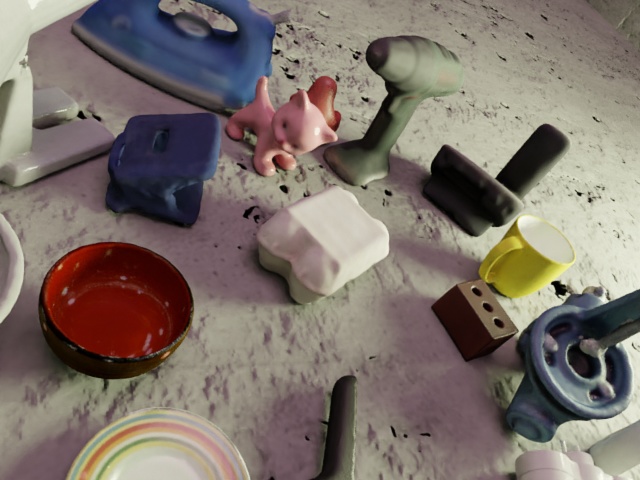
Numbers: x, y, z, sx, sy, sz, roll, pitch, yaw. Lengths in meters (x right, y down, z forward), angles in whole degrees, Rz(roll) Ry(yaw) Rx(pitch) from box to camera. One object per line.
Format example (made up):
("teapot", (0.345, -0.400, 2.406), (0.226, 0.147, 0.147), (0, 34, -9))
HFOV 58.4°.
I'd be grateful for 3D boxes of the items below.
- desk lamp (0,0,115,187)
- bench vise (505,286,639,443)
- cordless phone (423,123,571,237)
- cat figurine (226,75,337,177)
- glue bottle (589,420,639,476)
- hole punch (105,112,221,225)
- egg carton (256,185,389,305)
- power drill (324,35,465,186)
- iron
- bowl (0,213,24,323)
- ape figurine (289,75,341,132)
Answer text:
("desk lamp", (-0.265, -0.154, 0.480), (0.118, 0.213, 0.204), (40, 40, 8))
("bench vise", (0.287, 0.091, 0.609), (0.121, 0.219, 0.207), (28, 40, -7))
("cordless phone", (0.247, -0.110, 0.808), (0.147, 0.185, 0.094), (38, 40, 5))
("cat figurine", (-0.044, -0.143, 0.695), (0.067, 0.117, 0.127), (-21, 64, -45))
("glue bottle", (0.366, 0.192, 0.599), (0.078, 0.173, 0.037), (-11, 57, -40))
("hole punch", (-0.157, -0.082, 0.578), (0.101, 0.091, 0.108), (15, 43, -21))
("egg carton", (0.006, 0.002, 0.622), (0.107, 0.069, 0.151), (45, 41, 13))
("power drill", (0.093, -0.172, 0.746), (0.075, 0.208, 0.230), (47, 41, 16))
("iron", (-0.167, -0.270, 0.718), (0.259, 0.141, 0.118), (18, 42, -19))
("bowl", (-0.294, 0.033, 0.382), (0.168, 0.074, 0.167), (19, 42, -18))
("ape figurine", (-0.003, -0.183, 0.782), (0.078, 0.092, 0.076), (32, 40, -3))
